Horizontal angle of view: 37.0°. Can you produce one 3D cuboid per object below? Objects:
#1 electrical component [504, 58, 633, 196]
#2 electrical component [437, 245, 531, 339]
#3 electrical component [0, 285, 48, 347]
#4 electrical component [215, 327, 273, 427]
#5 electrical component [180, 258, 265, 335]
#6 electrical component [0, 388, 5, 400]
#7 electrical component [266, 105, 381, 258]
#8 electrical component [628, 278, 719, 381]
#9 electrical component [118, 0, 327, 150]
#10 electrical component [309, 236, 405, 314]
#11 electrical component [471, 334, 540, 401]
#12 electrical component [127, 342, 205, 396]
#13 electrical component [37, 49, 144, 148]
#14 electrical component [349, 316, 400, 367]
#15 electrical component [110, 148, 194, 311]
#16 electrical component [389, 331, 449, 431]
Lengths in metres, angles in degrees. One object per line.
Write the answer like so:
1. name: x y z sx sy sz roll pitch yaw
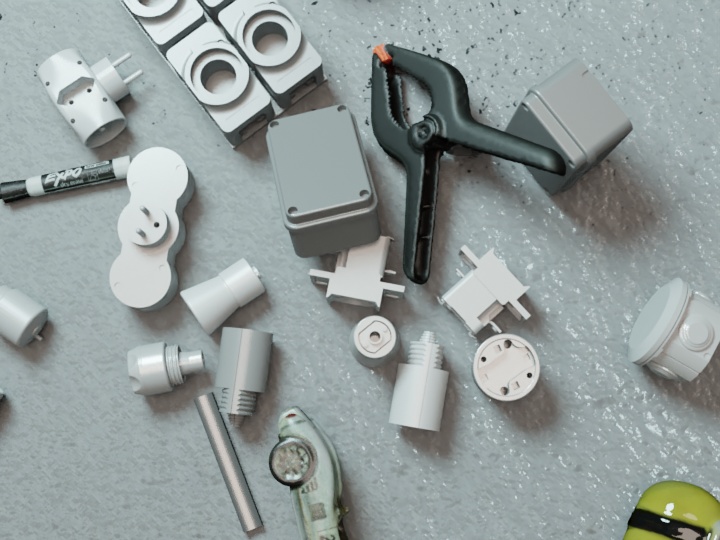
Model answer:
1. electrical component: 0.170 -0.116 0.897 0.057 0.113 0.078 -37 84 -7
2. electrical component: 0.104 0.021 0.916 0.064 0.042 0.081 -42 83 -3
3. electrical component: -0.304 0.032 0.918 0.078 0.040 0.040 34 84 5
4. electrical component: -0.100 0.091 0.907 0.043 0.043 0.081 7 83 1
5. electrical component: -0.114 0.020 0.919 0.065 0.044 0.044 -34 83 -9
6. electrical component: -0.340 0.128 0.905 0.043 0.043 0.081 31 84 4
7. electrical component: -0.031 -0.076 0.900 0.078 0.057 0.113 -13 56 -1
8. electrical component: 0.262 0.051 0.892 0.051 0.080 0.080 30 84 -1
9. electrical component: -0.128 -0.215 0.940 0.105 0.060 0.186 -37 84 -4
10. electrical component: 0.000 0.000 0.919 0.081 0.042 0.063 11 81 2
11. electrical component: 0.120 0.083 0.904 0.055 0.047 0.055 0 82 1
12. electrical component: -0.163 0.082 0.909 0.062 0.043 0.043 -10 82 -2
13. electrical component: -0.228 -0.160 0.942 0.079 0.043 0.077 -35 83 -4
14. electrical component: 0.012 0.058 0.900 0.044 0.065 0.044 0 83 1
15. electrical component: -0.179 -0.036 0.910 0.052 0.073 0.138 8 83 2
16. electrical component: 0.052 0.092 0.906 0.043 0.043 0.081 10 83 2
